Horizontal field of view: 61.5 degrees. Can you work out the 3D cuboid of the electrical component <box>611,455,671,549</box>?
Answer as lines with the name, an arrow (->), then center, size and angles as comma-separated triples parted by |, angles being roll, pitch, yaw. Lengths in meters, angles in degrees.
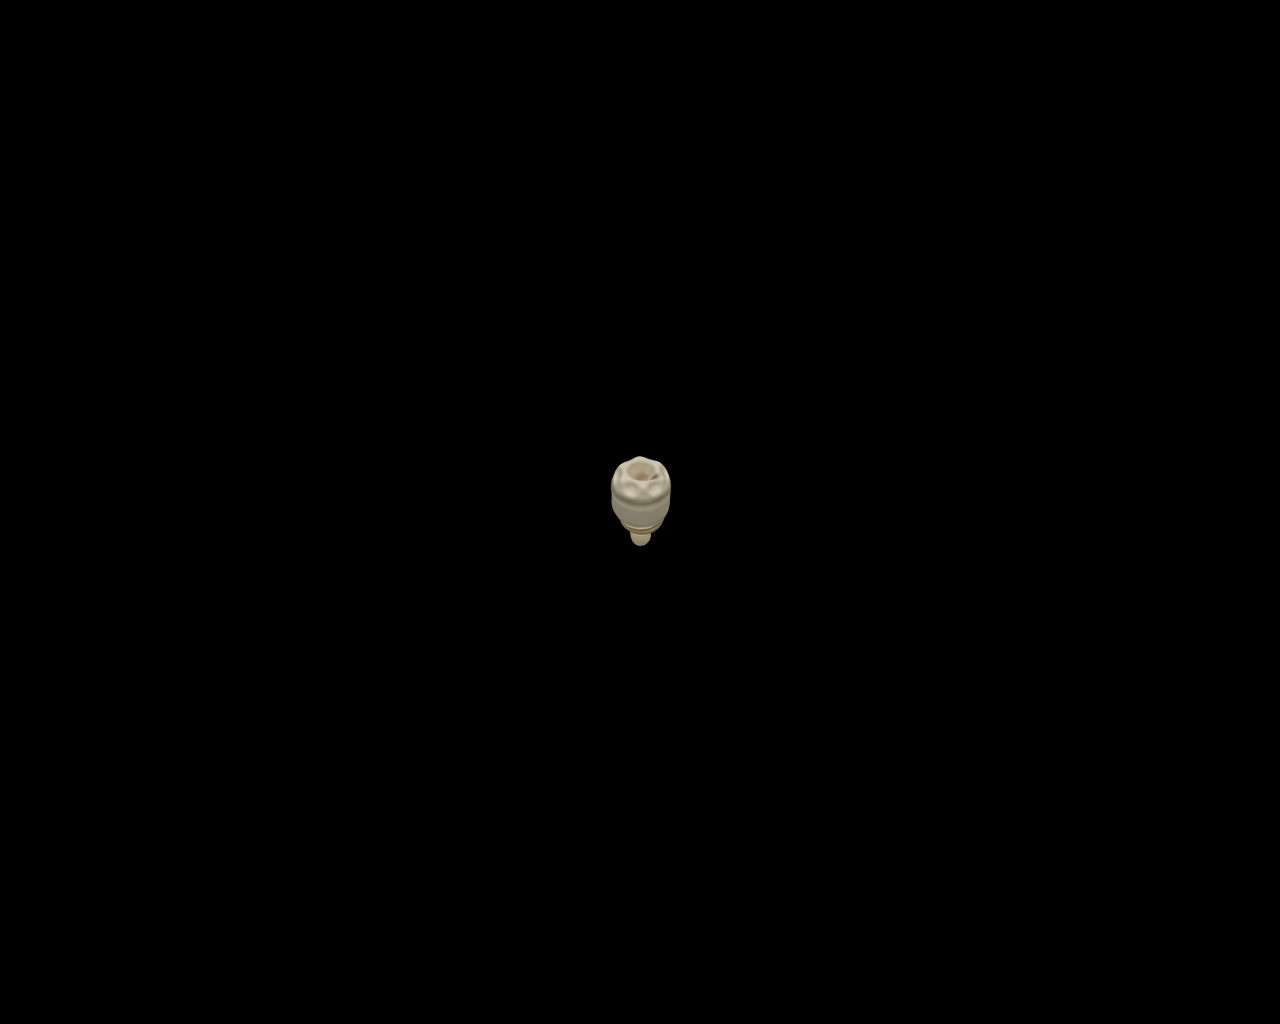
electrical component -> 0.001, -0.003, 0.650 | 0.035, 0.061, 0.035 | 0, 43, 0
